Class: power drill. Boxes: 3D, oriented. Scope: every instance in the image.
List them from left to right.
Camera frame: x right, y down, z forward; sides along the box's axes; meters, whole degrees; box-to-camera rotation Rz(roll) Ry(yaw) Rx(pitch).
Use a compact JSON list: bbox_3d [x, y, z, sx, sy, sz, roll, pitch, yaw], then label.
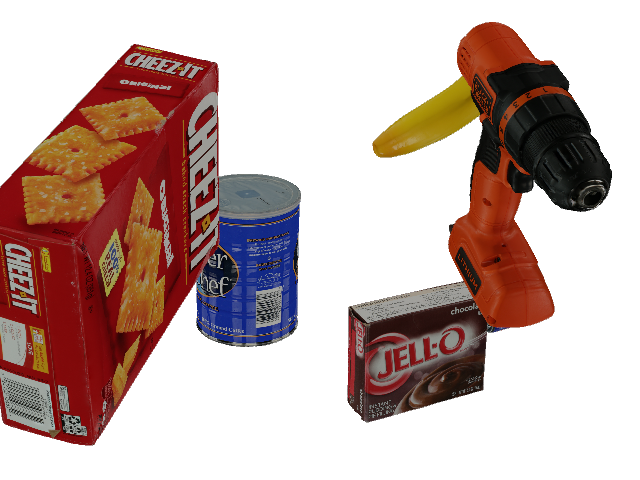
[{"bbox_3d":[0.137,-0.031,0.729,0.057,0.188,0.184,-7,41,-9],"label":"power drill"}]

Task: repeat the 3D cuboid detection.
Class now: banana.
[{"bbox_3d":[0.117,-0.121,0.919,0.070,0.037,0.197,-14,21,40],"label":"banana"}]

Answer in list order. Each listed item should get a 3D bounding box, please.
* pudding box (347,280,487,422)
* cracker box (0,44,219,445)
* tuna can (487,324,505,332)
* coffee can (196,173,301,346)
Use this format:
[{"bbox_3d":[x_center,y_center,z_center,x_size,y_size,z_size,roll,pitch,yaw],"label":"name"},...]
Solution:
[{"bbox_3d":[0.077,0.087,0.850,0.113,0.090,0.039,-13,29,-24],"label":"pudding box"},{"bbox_3d":[-0.130,-0.002,0.682,0.072,0.164,0.213,14,39,11],"label":"cracker box"},{"bbox_3d":[0.195,0.060,1.204,0.033,0.086,0.086,-14,2,-7],"label":"tuna can"},{"bbox_3d":[-0.071,0.018,1.039,0.103,0.140,0.103,1,24,-1],"label":"coffee can"}]
